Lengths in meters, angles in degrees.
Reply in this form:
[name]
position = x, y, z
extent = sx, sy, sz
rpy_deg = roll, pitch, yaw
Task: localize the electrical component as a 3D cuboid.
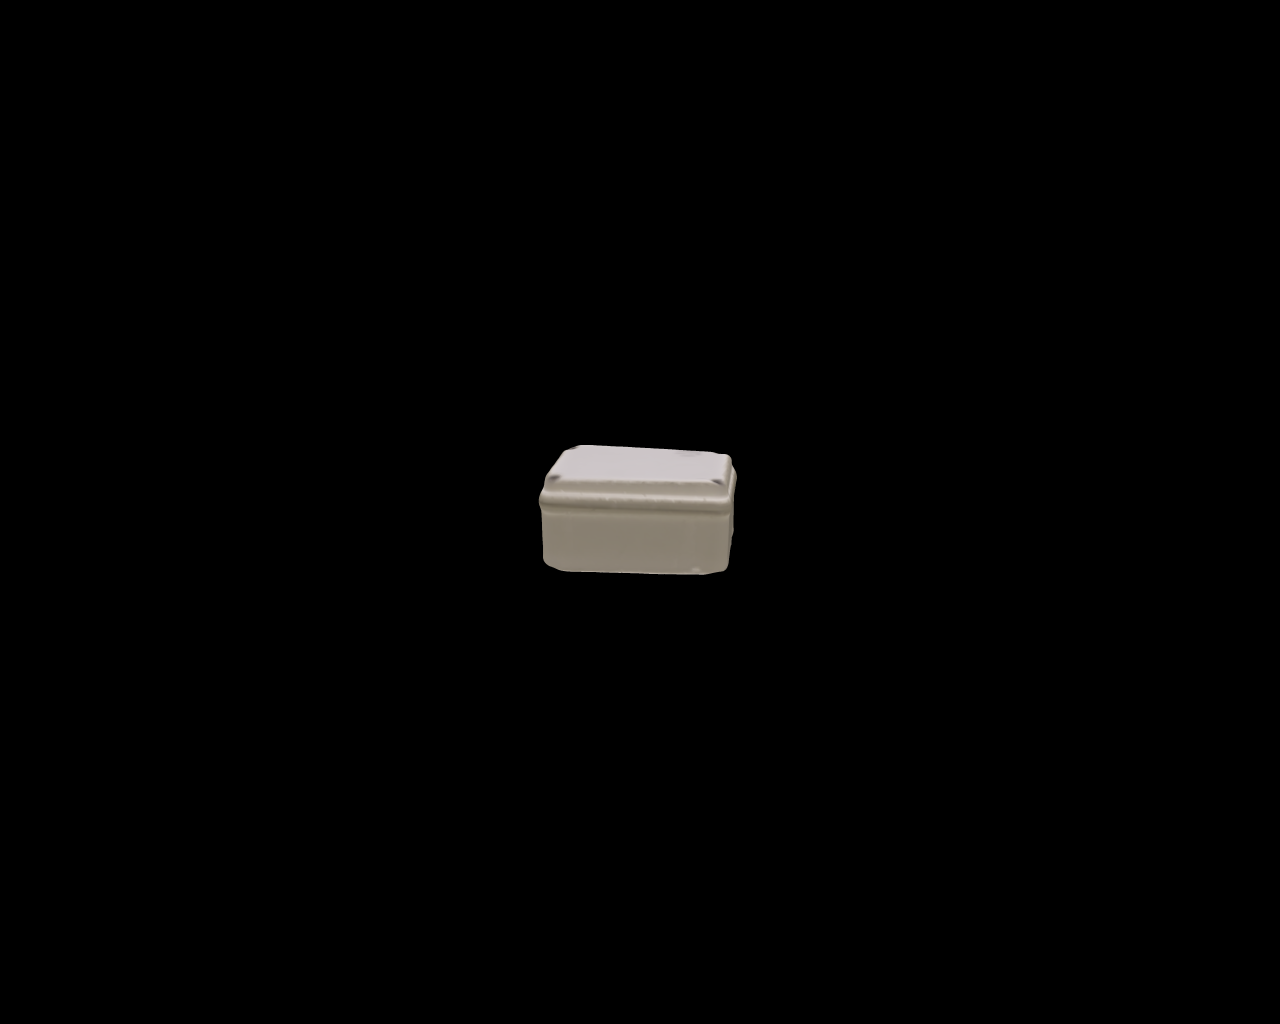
[electrical component]
position = 0.001, -0.003, 0.650
extent = 0.113, 0.057, 0.078
rpy_deg = 3, 20, 7
